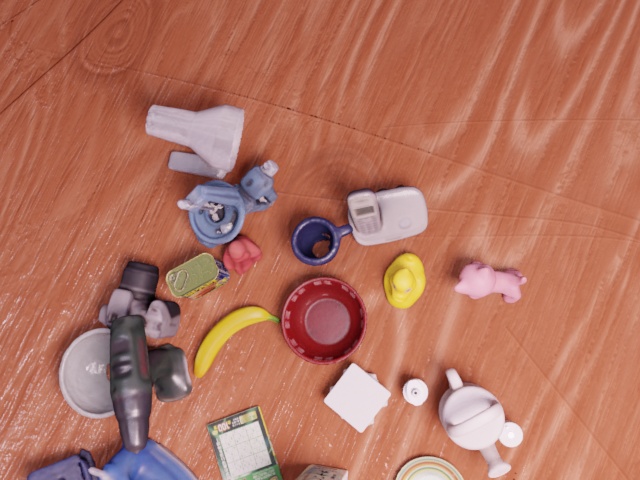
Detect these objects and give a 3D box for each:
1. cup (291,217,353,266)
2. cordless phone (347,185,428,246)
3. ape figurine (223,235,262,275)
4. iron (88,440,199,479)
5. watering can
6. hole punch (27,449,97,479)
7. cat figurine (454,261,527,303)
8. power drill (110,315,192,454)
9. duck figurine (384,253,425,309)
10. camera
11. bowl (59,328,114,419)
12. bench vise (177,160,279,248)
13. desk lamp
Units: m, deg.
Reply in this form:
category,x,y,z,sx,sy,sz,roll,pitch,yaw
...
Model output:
category,x,y,z,sx,sy,sz,roll,pitch,yaw
cup,0.010,0.004,1.084,0.117,0.095,0.091,-22,77,4
cordless phone,0.119,-0.057,1.032,0.147,0.185,0.094,-15,77,6
ape figurine,-0.154,0.024,1.106,0.077,0.092,0.076,-3,79,8
iron,-0.290,0.464,1.018,0.258,0.141,0.119,32,85,13
watering can,0.255,0.297,0.939,0.172,0.194,0.101,43,88,14
hole punch,-0.477,0.464,1.072,0.101,0.091,0.108,-25,76,3
cat figurine,0.300,0.072,1.015,0.127,0.118,0.067,2,79,9
power drill,-0.307,0.251,1.027,0.075,0.208,0.229,-18,77,5
duck figurine,0.155,0.072,1.053,0.077,0.086,0.105,15,82,11
camera,-0.348,0.114,1.115,0.143,0.101,0.137,10,81,11
bowl,-0.410,0.256,1.110,0.167,0.075,0.167,-2,79,8
bench vise,-0.179,-0.086,1.066,0.121,0.220,0.207,31,85,13
desk lamp,-0.227,-0.189,1.096,0.203,0.214,0.118,10,81,11
